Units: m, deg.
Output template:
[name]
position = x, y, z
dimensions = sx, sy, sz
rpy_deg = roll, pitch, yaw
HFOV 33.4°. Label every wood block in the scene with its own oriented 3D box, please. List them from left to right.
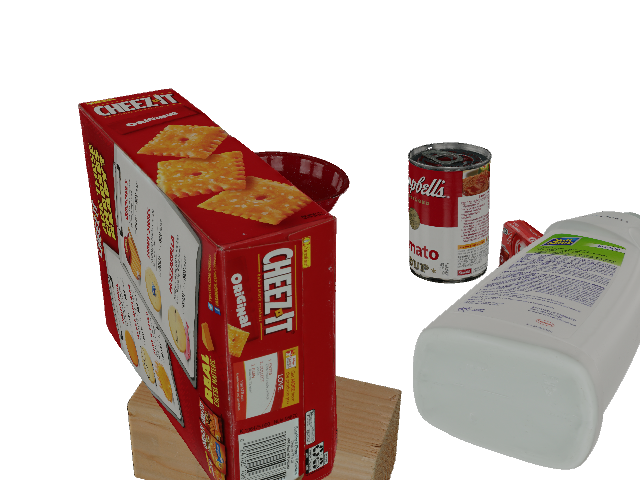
[wood block]
position = -0.045, 0.161, 0.888
dimensions = 0.206, 0.090, 0.090
rpy_deg = 11, 36, 14

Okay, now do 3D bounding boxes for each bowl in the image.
[bowl]
position = -0.048, -0.055, 1.299
dimensions = 0.162, 0.055, 0.162
rpy_deg = 4, 26, -2

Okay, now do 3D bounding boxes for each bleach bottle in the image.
[bleach bottle]
position = 0.152, 0.037, 0.623
dimensions = 0.103, 0.068, 0.250
rpy_deg = 13, 26, 30

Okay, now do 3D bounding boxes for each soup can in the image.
[soup can]
position = 0.107, -0.024, 0.889
dimensions = 0.068, 0.102, 0.068
rpy_deg = -2, 22, 1

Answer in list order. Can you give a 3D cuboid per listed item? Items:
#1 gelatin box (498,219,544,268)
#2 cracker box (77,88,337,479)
[gelatin box]
position = 0.227, 0.032, 1.175
dimensions = 0.030, 0.089, 0.073
rpy_deg = -10, 30, -21
[cracker box]
position = -0.068, 0.023, 0.616
dimensions = 0.072, 0.164, 0.214
rpy_deg = -14, 31, -24
